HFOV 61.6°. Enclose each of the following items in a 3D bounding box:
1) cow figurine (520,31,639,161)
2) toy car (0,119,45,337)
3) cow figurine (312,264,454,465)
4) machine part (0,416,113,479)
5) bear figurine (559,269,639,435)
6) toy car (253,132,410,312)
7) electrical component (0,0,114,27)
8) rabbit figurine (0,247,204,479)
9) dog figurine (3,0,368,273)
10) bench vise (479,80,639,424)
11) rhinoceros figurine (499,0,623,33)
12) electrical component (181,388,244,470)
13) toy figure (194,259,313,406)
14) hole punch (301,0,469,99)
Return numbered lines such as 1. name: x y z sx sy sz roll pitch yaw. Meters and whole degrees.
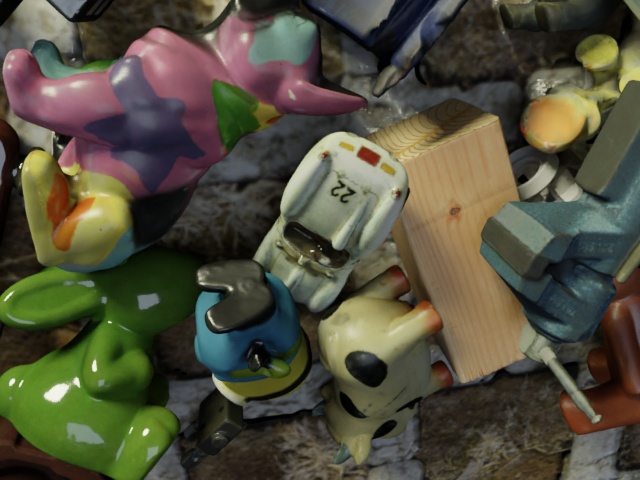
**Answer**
1. cow figurine: 0.232 -0.117 0.424 0.167 0.098 0.068 -31 70 7
2. toy car: -0.269 0.002 0.399 0.089 0.053 0.202 13 107 -26
3. cow figurine: 0.046 0.122 0.471 0.127 0.086 0.194 -26 138 -6
4. machine part: -0.280 0.236 0.497 0.179 0.056 0.179 -4 113 -9
5. bear figurine: 0.262 0.066 0.499 0.196 0.120 0.132 57 140 0
6. toy car: -0.001 -0.001 0.396 0.073 0.056 0.201 30 145 -2
7. electrical component: -0.157 -0.164 0.335 0.119 0.075 0.047 -45 112 6
8. rabbit figurine: -0.166 0.075 0.434 0.159 0.121 0.170 30 87 -13
9. dog figurine: -0.083 -0.074 0.370 0.219 0.109 0.191 -4 110 -10
10. bench vise: 0.245 0.006 0.370 0.240 0.129 0.223 15 99 -16
11. rhinoceros figurine: 0.165 -0.234 0.362 0.112 0.073 0.190 -22 115 1
12. electrical component: -0.091 0.163 0.493 0.094 0.063 0.021 -44 113 9
13. toy figure: -0.049 0.079 0.419 0.089 0.082 0.180 8 148 1
14. hole punch: 0.052 -0.174 0.350 0.092 0.116 0.142 39 101 -14
